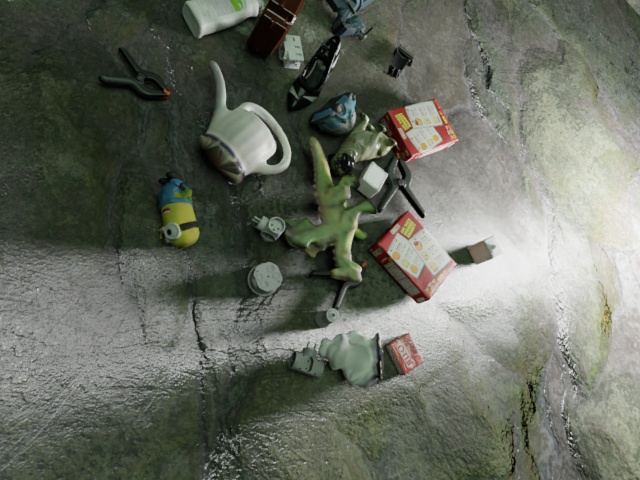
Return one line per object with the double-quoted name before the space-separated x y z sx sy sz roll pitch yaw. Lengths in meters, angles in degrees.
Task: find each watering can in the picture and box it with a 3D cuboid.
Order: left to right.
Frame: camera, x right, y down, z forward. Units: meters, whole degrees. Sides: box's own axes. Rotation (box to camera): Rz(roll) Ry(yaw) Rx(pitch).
"watering can" -0.230 -0.294 1.352 0.346 0.102 0.228 47 59 -6

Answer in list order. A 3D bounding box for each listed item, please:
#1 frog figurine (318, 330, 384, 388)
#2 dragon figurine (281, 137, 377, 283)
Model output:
"frog figurine" 0.078 0.296 1.290 0.159 0.121 0.139 -2 79 11
"dragon figurine" 0.004 -0.069 1.368 0.246 0.120 0.413 -30 81 -31
